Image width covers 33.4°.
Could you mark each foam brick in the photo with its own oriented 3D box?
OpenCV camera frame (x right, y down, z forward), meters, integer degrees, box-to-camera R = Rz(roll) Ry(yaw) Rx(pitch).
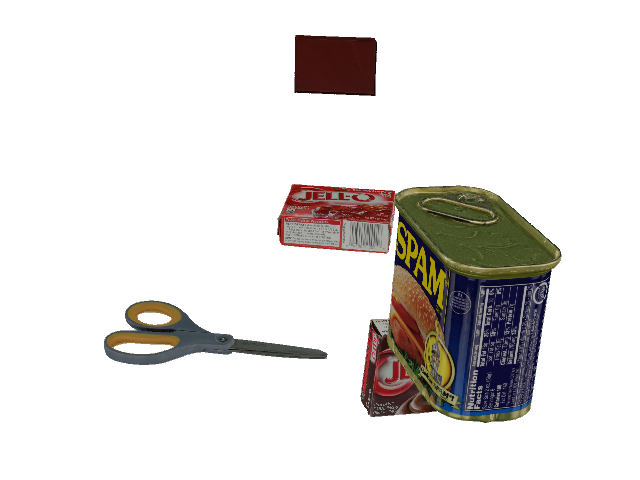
[{"bbox_3d":[0.014,-0.165,1.006,0.078,0.051,0.053,2,14,0],"label":"foam brick"}]

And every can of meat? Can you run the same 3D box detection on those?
[{"bbox_3d":[0.071,0.029,0.528,0.057,0.084,0.102,-3,24,-15],"label":"can of meat"}]

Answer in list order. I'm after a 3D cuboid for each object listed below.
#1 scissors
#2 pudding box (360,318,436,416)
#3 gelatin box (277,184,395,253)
[{"bbox_3d":[-0.100,0.086,1.000,0.201,0.016,0.096,-2,32,-10],"label":"scissors"},{"bbox_3d":[0.099,0.118,1.018,0.113,0.090,0.039,-3,28,-17],"label":"pudding box"},{"bbox_3d":[0.014,-0.019,0.863,0.089,0.030,0.073,5,23,6],"label":"gelatin box"}]
